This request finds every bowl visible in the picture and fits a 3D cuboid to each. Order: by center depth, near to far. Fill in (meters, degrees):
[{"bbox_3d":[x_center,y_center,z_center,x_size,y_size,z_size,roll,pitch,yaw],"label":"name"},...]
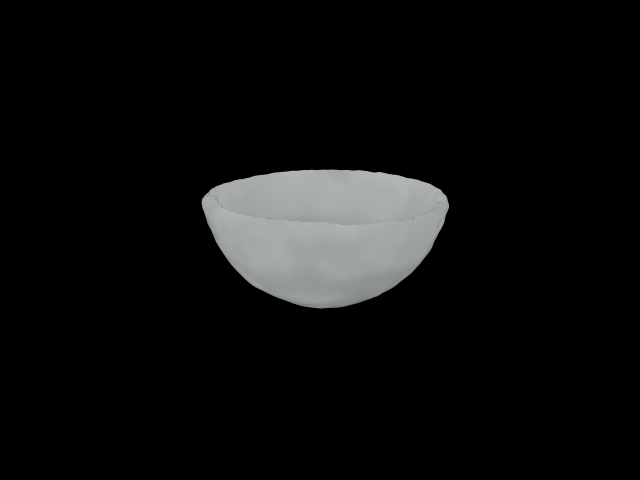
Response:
[{"bbox_3d":[0.004,0.001,0.400,0.167,0.075,0.167,0,18,0],"label":"bowl"}]
